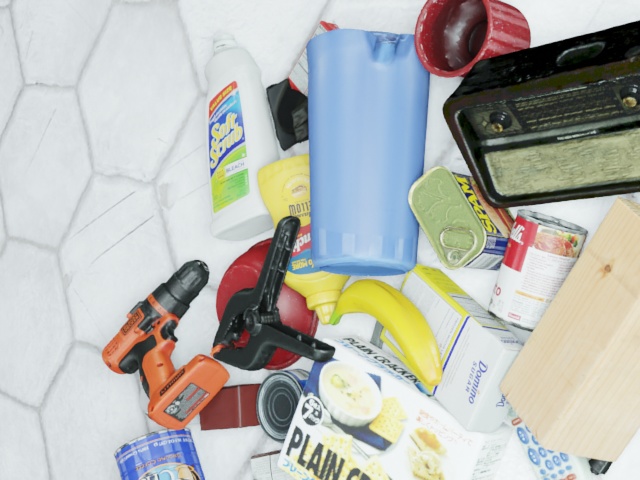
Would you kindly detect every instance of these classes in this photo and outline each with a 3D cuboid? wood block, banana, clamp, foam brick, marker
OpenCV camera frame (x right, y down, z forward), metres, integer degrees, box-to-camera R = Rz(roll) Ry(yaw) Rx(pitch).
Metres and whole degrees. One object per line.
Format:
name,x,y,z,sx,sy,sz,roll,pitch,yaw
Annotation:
wood block,0.255,0.080,0.920,0.206,0.090,0.091,-63,31,21
banana,0.070,0.082,1.083,0.198,0.037,0.070,28,122,58
clamp,-0.058,0.095,1.176,0.210,0.036,0.164,-47,53,42
foam brick,-0.103,0.203,1.296,0.078,0.052,0.051,-14,78,44
marker,0.277,0.163,0.957,0.020,0.020,0.121,44,117,36

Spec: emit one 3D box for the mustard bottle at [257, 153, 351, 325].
mustard bottle,-0.008,0.001,1.203,0.096,0.058,0.191,-13,77,7

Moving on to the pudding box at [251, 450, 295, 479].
pudding box,-0.032,0.297,1.232,0.090,0.039,0.113,-21,75,41

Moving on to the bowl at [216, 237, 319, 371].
bowl,-0.075,0.076,1.275,0.162,0.055,0.162,-3,85,43

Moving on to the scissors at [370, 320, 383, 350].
scissors,0.037,0.156,1.188,0.096,0.016,0.202,1,88,41

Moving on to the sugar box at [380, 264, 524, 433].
sugar box,0.132,0.104,1.055,0.176,0.048,0.093,45,119,51

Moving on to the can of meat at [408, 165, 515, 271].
can of meat,0.146,-0.018,1.048,0.058,0.083,0.102,-43,60,30

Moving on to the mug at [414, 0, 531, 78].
mug,0.154,-0.213,1.056,0.093,0.081,0.117,-4,85,44

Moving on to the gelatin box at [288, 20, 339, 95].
gelatin box,0.008,-0.196,1.231,0.073,0.030,0.089,53,121,34

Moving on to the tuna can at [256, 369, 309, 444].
tuna can,-0.035,0.194,1.243,0.086,0.033,0.086,-4,85,44

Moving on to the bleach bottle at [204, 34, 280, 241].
bleach bottle,-0.104,-0.132,1.313,0.103,0.067,0.251,-24,69,36

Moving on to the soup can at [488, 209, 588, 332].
soup can,0.204,0.030,1.003,0.069,0.068,0.102,25,105,42

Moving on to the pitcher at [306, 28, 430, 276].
pitcher,0.047,-0.086,1.111,0.145,0.149,0.243,-3,80,34

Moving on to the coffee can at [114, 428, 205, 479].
coffee can,-0.190,0.320,1.337,0.103,0.102,0.140,-38,62,35

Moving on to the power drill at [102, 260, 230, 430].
power drill,-0.180,0.130,1.325,0.184,0.057,0.188,-48,39,6
